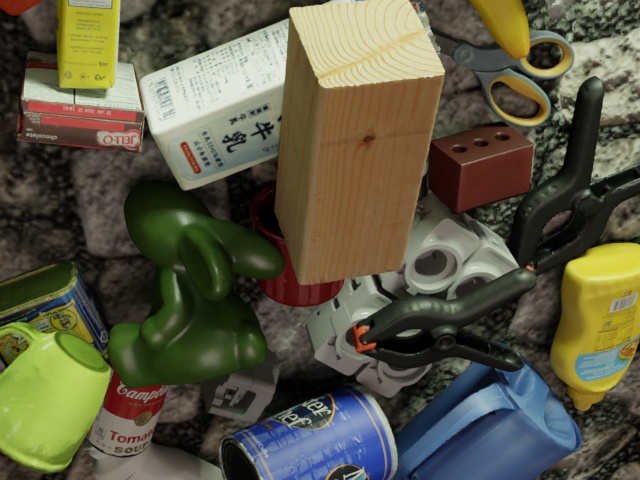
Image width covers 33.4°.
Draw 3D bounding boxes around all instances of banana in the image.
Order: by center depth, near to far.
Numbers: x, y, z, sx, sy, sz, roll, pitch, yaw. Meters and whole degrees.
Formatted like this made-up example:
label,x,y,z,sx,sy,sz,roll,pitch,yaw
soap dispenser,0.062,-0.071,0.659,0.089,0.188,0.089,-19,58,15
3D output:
label,x,y,z,sx,sy,sz,roll,pitch,yaw
banana,0.102,-0.215,0.850,0.197,0.037,0.070,23,105,-25

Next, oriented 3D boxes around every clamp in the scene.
label,x,y,z,sx,sy,sz,roll,pitch,yaw
clamp,0.117,0.074,0.971,0.171,0.039,0.120,0,122,-13
clamp,0.241,-0.049,0.994,0.164,0.036,0.210,31,114,-32

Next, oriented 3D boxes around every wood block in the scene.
label,x,y,z,sx,sy,sz,roll,pitch,yaw
wood block,0.023,-0.069,0.805,0.090,0.090,0.206,-8,140,-14

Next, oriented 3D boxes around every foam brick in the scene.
label,x,y,z,sx,sy,sz,roll,pitch,yaw
foam brick,0.141,-0.065,0.944,0.078,0.053,0.051,-17,128,-20

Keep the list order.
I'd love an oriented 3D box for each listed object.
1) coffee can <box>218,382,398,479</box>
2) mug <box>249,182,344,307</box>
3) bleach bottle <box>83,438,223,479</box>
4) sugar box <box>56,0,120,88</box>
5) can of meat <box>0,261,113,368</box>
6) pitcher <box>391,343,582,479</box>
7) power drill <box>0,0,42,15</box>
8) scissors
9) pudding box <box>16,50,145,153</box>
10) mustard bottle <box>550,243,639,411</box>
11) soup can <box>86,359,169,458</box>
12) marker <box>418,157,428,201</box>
label,x,y,z,sx,sy,sz,roll,pitch,yaw
coffee can,-0.012,0.208,1.016,0.140,0.103,0.103,-19,128,-26
mug,-0.006,0.001,0.947,0.117,0.093,0.081,-20,133,-27
bleach bottle,-0.137,0.263,1.101,0.103,0.068,0.250,-39,121,12
sugar box,-0.165,-0.206,0.764,0.048,0.093,0.176,-1,122,-14
can of meat,-0.246,0.075,0.954,0.102,0.057,0.084,-21,123,1
pitcher,0.132,0.227,1.097,0.149,0.145,0.243,40,110,-16
power drill,-0.291,-0.145,0.797,0.188,0.057,0.184,-43,122,15
scissors,0.139,-0.170,0.906,0.201,0.016,0.096,36,107,-30
pudding box,-0.183,-0.106,0.813,0.090,0.113,0.039,5,118,-16
mustard bottle,0.282,0.098,1.088,0.096,0.058,0.192,-15,127,-24
soup can,-0.180,0.146,1.009,0.068,0.068,0.102,11,120,-19
marker,0.088,-0.087,0.946,0.020,0.020,0.121,-8,124,-8
